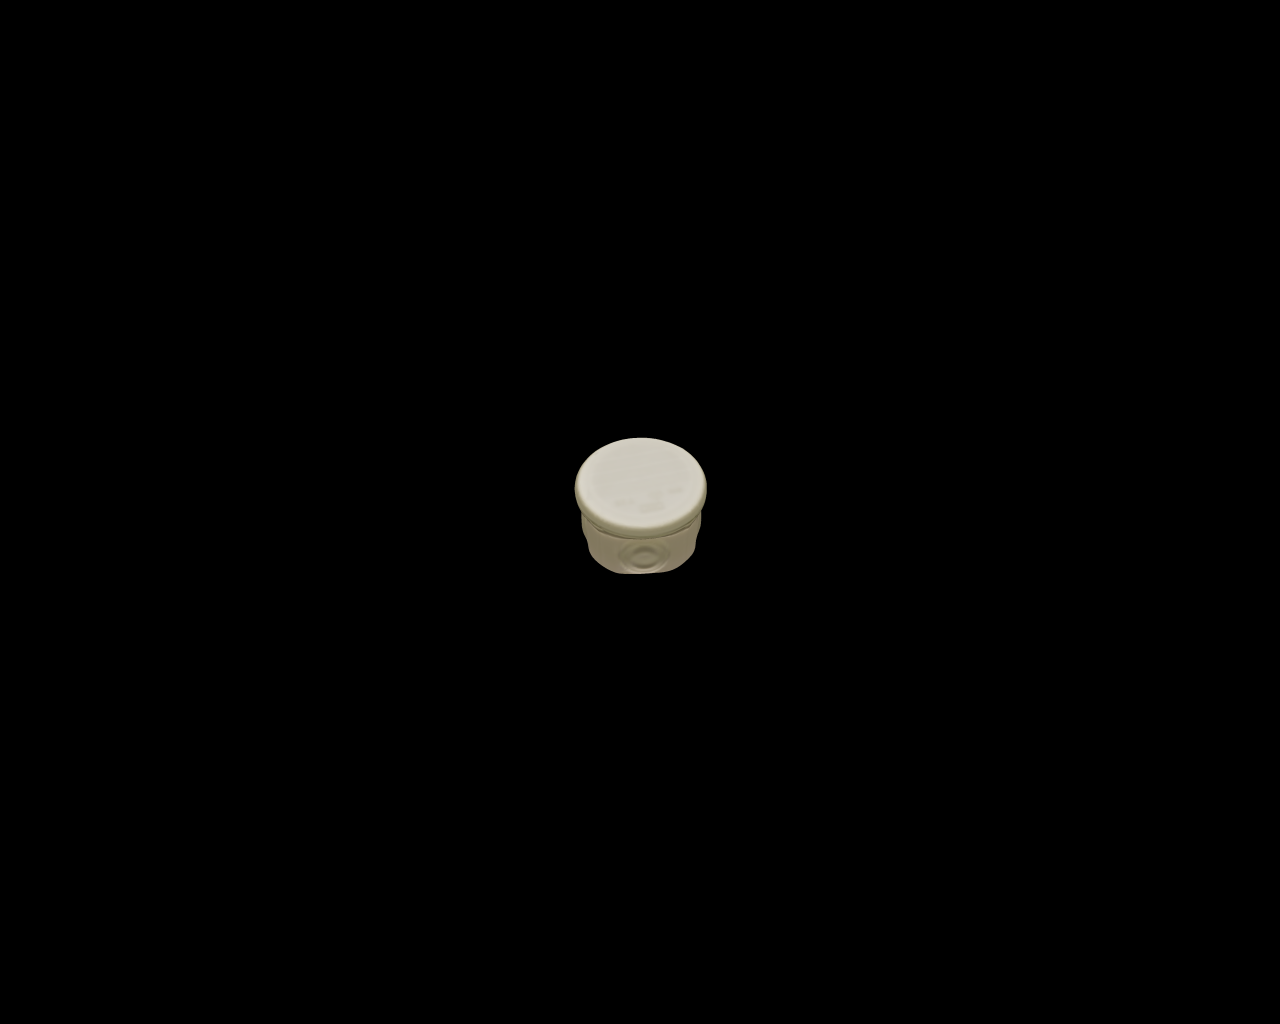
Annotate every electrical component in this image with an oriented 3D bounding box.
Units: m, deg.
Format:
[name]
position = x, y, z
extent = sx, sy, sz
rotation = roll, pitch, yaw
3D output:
[electrical component]
position = 0.001, -0.003, 0.650
extent = 0.080, 0.080, 0.050
rotation = 0, -43, 0
